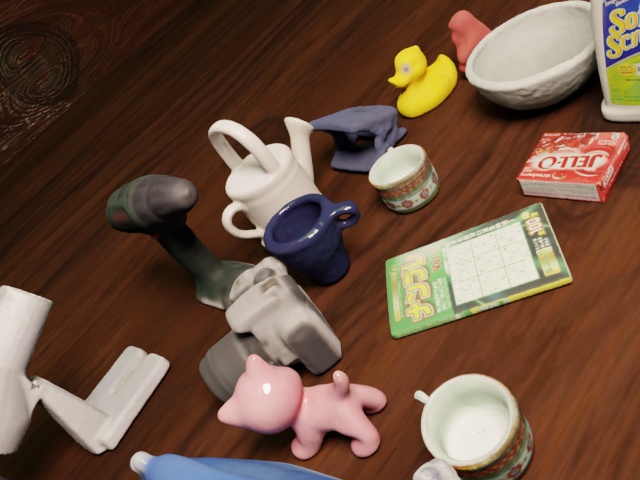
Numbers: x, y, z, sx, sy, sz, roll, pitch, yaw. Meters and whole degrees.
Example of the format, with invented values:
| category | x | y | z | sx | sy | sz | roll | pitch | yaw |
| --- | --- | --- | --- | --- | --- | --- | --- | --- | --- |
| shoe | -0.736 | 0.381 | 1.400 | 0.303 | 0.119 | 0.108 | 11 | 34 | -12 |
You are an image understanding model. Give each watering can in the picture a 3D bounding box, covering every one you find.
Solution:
| category | x | y | z | sx | sy | sz | roll | pitch | yaw |
| --- | --- | --- | --- | --- | --- | --- | --- | --- | --- |
| watering can | -0.069 | -0.085 | 0.747 | 0.100 | 0.195 | 0.173 | -8 | 45 | 35 |

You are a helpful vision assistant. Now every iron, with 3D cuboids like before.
| category | x | y | z | sx | sy | sz | roll | pitch | yaw |
| --- | --- | --- | --- | --- | --- | --- | --- | --- | --- |
| iron | -0.082 | 0.215 | 0.464 | 0.257 | 0.142 | 0.119 | -1 | 49 | 40 |

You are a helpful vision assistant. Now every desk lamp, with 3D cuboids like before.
| category | x | y | z | sx | sy | sz | roll | pitch | yaw |
| --- | --- | --- | --- | --- | --- | --- | --- | --- | --- |
| desk lamp | -0.324 | 0.166 | 0.665 | 0.117 | 0.214 | 0.203 | 4 | 52 | 43 |

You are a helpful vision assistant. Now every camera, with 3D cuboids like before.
| category | x | y | z | sx | sy | sz | roll | pitch | yaw |
| --- | --- | --- | --- | --- | --- | --- | --- | --- | --- |
| camera | -0.070 | 0.099 | 0.620 | 0.137 | 0.101 | 0.142 | -39 | 35 | -2 |

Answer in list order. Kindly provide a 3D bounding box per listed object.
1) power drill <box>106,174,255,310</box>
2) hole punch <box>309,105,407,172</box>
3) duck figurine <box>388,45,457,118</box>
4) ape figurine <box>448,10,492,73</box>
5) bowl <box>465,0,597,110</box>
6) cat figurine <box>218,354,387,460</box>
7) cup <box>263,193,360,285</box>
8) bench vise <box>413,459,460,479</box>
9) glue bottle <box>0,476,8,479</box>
| category | x | y | z | sx | sy | sz | roll | pitch | yaw |
| --- | --- | --- | --- | --- | --- | --- | --- | --- | --- |
| power drill | -0.171 | -0.002 | 0.729 | 0.228 | 0.209 | 0.076 | 7 | 54 | 45 |
| hole punch | 0.051 | -0.161 | 0.819 | 0.108 | 0.091 | 0.101 | 13 | 59 | 48 |
| duck figurine | 0.145 | -0.242 | 0.834 | 0.104 | 0.086 | 0.077 | -41 | 35 | -5 |
| ape figurine | 0.214 | -0.286 | 0.819 | 0.075 | 0.092 | 0.078 | 5 | 53 | 44 |
| bowl | 0.270 | -0.213 | 0.704 | 0.167 | 0.075 | 0.167 | -23 | 38 | 19 |
| cat figurine | -0.021 | 0.143 | 0.513 | 0.127 | 0.118 | 0.067 | -17 | 40 | 26 |
| cup | 0.006 | 0.002 | 0.669 | 0.117 | 0.095 | 0.091 | -20 | 39 | 23 |
| bench vise | 0.086 | 0.193 | 0.276 | 0.121 | 0.220 | 0.206 | -47 | 36 | -14 |
| glue bottle | -0.227 | 0.253 | 0.518 | 0.037 | 0.174 | 0.077 | -46 | 36 | -12 |
